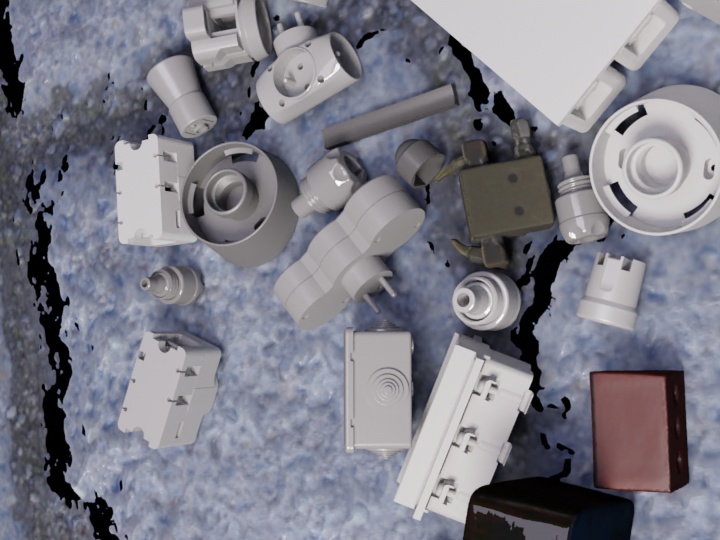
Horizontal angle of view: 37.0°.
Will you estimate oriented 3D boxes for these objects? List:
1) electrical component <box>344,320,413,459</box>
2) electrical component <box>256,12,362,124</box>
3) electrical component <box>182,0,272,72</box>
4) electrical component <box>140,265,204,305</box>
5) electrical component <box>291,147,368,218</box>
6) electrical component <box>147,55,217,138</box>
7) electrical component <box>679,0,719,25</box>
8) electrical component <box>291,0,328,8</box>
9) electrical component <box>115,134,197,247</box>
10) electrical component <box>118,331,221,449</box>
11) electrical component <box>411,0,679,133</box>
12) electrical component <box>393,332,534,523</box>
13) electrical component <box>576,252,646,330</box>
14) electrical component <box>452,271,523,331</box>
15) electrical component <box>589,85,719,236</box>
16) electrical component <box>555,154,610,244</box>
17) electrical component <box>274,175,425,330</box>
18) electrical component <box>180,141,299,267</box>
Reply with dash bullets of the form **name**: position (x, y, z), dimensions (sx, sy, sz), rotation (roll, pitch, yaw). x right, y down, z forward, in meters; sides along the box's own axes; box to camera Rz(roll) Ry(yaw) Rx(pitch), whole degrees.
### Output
- **electrical component**: position (0.013, 0.087, 0.796), dimensions (0.048, 0.099, 0.099), rotation (0, 85, -2)
- **electrical component**: position (-0.047, -0.171, 0.875), dimensions (0.077, 0.044, 0.079), rotation (-27, 74, 27)
- **electrical component**: position (-0.108, -0.200, 0.899), dimensions (0.057, 0.078, 0.058), rotation (-8, 83, 9)
- **electrical component**: position (-0.165, 0.013, 0.925), dimensions (0.035, 0.061, 0.035), rotation (-2, 87, 31)
- **electrical component**: position (-0.027, -0.065, 0.858), dimensions (0.062, 0.043, 0.043), rotation (-36, 70, 26)
- **electrical component**: position (-0.153, -0.149, 0.940), dimensions (0.044, 0.044, 0.065), rotation (-35, 76, 25)
- **electrical component**: position (0.245, -0.180, 0.663), dimensions (0.109, 0.109, 0.056), rotation (39, 104, 27)
- **electrical component**: position (-0.081, -0.259, 0.880), dimensions (0.113, 0.078, 0.057), rotation (20, 101, 30)
- **electrical component**: position (-0.175, -0.067, 0.939), dimensions (0.050, 0.056, 0.089), rotation (-7, 84, 31)
- **electrical component**: position (-0.160, 0.101, 0.922), dimensions (0.050, 0.056, 0.089), rotation (22, 99, 30)
- **electrical component**: position (0.120, -0.196, 0.766), dimensions (0.186, 0.060, 0.105), rotation (46, 110, 24)
- **electrical component**: position (0.076, 0.115, 0.771), dimensions (0.063, 0.078, 0.121), rotation (21, 99, 2)
- **electrical component**: position (0.173, 0.014, 0.737), dimensions (0.040, 0.040, 0.046), rotation (15, 89, 31)
- **electrical component**: position (0.088, 0.022, 0.773), dimensions (0.043, 0.062, 0.043), rotation (-2, 87, 31)
- **electrical component**: position (0.206, -0.073, 0.721), dimensions (0.099, 0.064, 0.099), rotation (8, 106, 32)
- **electrical component**: position (0.153, -0.051, 0.754), dimensions (0.035, 0.035, 0.061), rotation (-17, 76, 29)
- **electrical component**: position (0.000, 0.000, 0.833), dimensions (0.138, 0.052, 0.073), rotation (-47, 66, 21)
- **electrical component**: position (-0.100, -0.056, 0.904), dimensions (0.099, 0.064, 0.099), rotation (-5, 76, 20)
